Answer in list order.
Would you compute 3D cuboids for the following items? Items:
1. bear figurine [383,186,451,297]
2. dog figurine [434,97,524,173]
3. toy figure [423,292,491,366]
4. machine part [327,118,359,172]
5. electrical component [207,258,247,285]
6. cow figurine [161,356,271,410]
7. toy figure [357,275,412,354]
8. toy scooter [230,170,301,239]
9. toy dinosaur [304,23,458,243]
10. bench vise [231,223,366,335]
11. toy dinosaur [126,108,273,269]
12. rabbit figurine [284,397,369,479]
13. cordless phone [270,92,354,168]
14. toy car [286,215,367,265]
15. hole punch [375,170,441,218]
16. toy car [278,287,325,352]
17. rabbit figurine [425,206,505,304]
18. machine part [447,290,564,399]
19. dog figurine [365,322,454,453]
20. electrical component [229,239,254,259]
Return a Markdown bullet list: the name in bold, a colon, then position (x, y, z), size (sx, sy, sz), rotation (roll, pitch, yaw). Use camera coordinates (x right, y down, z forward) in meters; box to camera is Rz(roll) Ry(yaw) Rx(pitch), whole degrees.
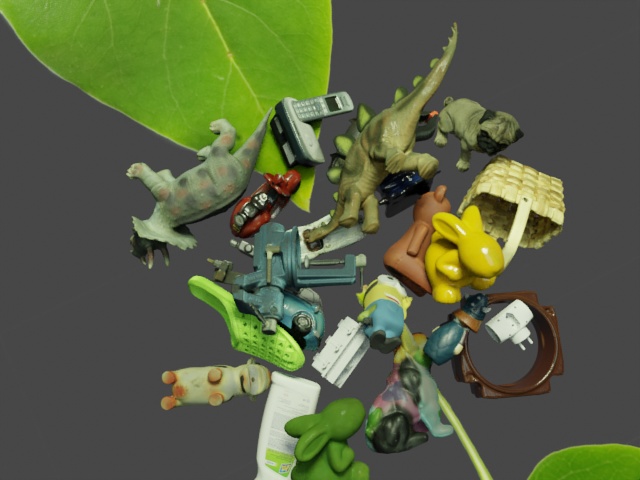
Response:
- **bear figurine**: position (0.217, 0.000, 1.069), size (0.132, 0.120, 0.196), rotation (38, 77, 0)
- **dog figurine**: position (0.313, -0.239, 1.070), size (0.121, 0.190, 0.172), rotation (-40, 83, -7)
- **toy figure**: position (0.256, 0.162, 0.994), size (0.064, 0.057, 0.154), rotation (43, 89, 17)
- **machine part**: position (0.069, -0.190, 1.125), size (0.084, 0.039, 0.139), rotation (20, 78, -11)
- **electrical component**: position (-0.181, 0.063, 1.051), size (0.078, 0.102, 0.045), rotation (10, 86, 3)
- **cow figurine**: position (-0.187, 0.274, 1.020), size (0.195, 0.127, 0.085), rotation (-9, 81, 11)
- **toy figure**: position (0.117, 0.137, 1.017), size (0.089, 0.180, 0.082), rotation (-26, 116, 25)
- **toy scooter**: position (-0.109, -0.078, 1.059), size (0.184, 0.135, 0.075), rotation (-44, 87, -6)
- **toy dinosaur**: position (0.118, -0.174, 0.986), size (0.471, 0.105, 0.199), rotation (-48, 44, 20)
- **bench vise**: position (-0.035, 0.063, 0.973), size (0.241, 0.128, 0.224), rotation (-3, 46, 2)
- **toy dinosaur**: position (-0.224, -0.103, 1.053), size (0.405, 0.131, 0.192), rotation (-33, 77, -4)
- **rabbit figurine**: position (0.014, 0.354, 0.965), size (0.159, 0.121, 0.170), rotation (11, 104, -25)
- **cordless phone**: position (0.002, -0.234, 1.122), size (0.184, 0.089, 0.146), rotation (-21, 84, -25)
- **toy car**: position (-0.002, -0.003, 1.090), size (0.202, 0.056, 0.073), rotation (-22, 82, -4)
- **hole punch**: position (0.161, -0.119, 1.088), size (0.142, 0.115, 0.092), rotation (-26, 75, -6)
- **toy car**: position (-0.050, 0.139, 1.052), size (0.162, 0.109, 0.103), rotation (31, 59, 15)
- **rabbit figurine**: position (0.259, 0.024, 0.926), size (0.122, 0.173, 0.162), rotation (-10, 87, -10)
- **machine part**: position (0.362, 0.203, 1.054), size (0.201, 0.087, 0.201), rotation (-4, 80, -2)
- **dog figurine**: position (0.153, 0.272, 1.023), size (0.191, 0.108, 0.219), rotation (-10, 77, -20)
- **electrical component**: position (-0.141, 0.021, 1.078), size (0.094, 0.063, 0.021), rotation (26, 82, 3)
